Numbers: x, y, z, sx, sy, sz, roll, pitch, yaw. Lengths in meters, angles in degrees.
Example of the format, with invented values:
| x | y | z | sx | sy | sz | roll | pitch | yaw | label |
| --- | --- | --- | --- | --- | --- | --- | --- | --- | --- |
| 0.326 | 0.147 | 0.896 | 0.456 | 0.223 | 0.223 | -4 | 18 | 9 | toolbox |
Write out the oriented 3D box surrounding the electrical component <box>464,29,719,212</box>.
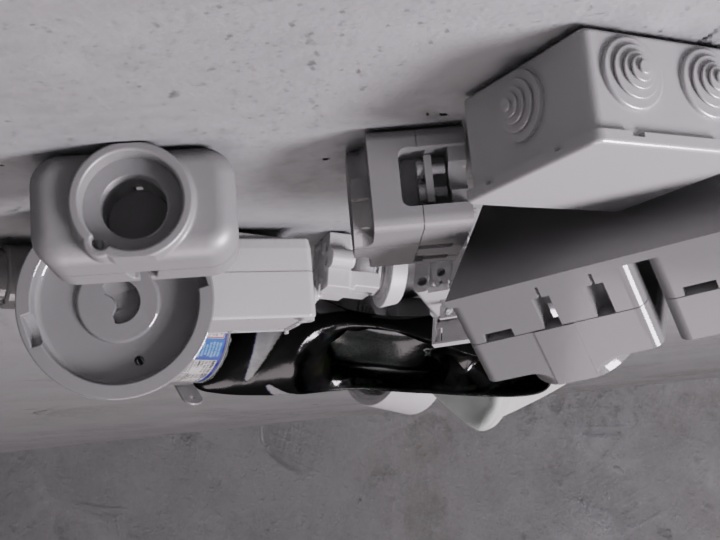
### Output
| x | y | z | sx | sy | sz | roll | pitch | yaw | label |
| --- | --- | --- | --- | --- | --- | --- | --- | --- | --- |
| 0.102 | -0.060 | 0.454 | 0.100 | 0.048 | 0.100 | 1 | 168 | -29 | electrical component |

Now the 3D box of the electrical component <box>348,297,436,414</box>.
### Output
| x | y | z | sx | sy | sz | roll | pitch | yaw | label |
| --- | --- | --- | --- | --- | --- | --- | --- | --- | --- |
| 0.025 | 0.075 | 0.976 | 0.060 | 0.108 | 0.108 | 10 | 163 | -34 | electrical component |

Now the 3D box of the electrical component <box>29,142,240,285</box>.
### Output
| x | y | z | sx | sy | sz | roll | pitch | yaw | label |
| --- | --- | --- | --- | --- | --- | --- | --- | --- | --- |
| -0.107 | -0.026 | 0.518 | 0.095 | 0.053 | 0.059 | -4 | 169 | -6 | electrical component |

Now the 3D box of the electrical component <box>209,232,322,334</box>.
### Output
| x | y | z | sx | sy | sz | roll | pitch | yaw | label |
| --- | --- | --- | --- | --- | --- | --- | --- | --- | --- |
| -0.071 | 0.008 | 0.692 | 0.096 | 0.061 | 0.062 | -1 | 169 | -21 | electrical component |

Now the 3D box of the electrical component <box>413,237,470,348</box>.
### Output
| x | y | z | sx | sy | sz | roll | pitch | yaw | label |
| --- | --- | --- | --- | --- | --- | --- | --- | --- | --- |
| 0.067 | 0.009 | 0.745 | 0.042 | 0.081 | 0.063 | -10 | 145 | 23 | electrical component |

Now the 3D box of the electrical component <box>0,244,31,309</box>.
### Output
| x | y | z | sx | sy | sz | roll | pitch | yaw | label |
| --- | --- | --- | --- | --- | --- | --- | --- | --- | --- |
| -0.218 | 0.004 | 0.658 | 0.078 | 0.040 | 0.040 | 3 | 167 | -33 | electrical component |

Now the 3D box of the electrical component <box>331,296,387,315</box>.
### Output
| x | y | z | sx | sy | sz | roll | pitch | yaw | label |
| --- | --- | --- | --- | --- | --- | --- | --- | --- | --- |
| -0.032 | 0.041 | 0.917 | 0.100 | 0.048 | 0.100 | -12 | 168 | 27 | electrical component |

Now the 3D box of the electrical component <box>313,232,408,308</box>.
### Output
| x | y | z | sx | sy | sz | roll | pitch | yaw | label |
| --- | --- | --- | --- | --- | --- | --- | --- | --- | --- |
| 0.000 | 0.000 | 0.730 | 0.055 | 0.048 | 0.066 | 6 | 166 | -16 | electrical component |

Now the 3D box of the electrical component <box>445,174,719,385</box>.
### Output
| x | y | z | sx | sy | sz | roll | pitch | yaw | label |
| --- | --- | --- | --- | --- | --- | --- | --- | --- | --- |
| 0.148 | -0.011 | 0.523 | 0.186 | 0.060 | 0.105 | -16 | -154 | 28 | electrical component |

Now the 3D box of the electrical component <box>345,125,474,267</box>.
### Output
| x | y | z | sx | sy | sz | roll | pitch | yaw | label |
| --- | --- | --- | --- | --- | --- | --- | --- | --- | --- |
| 0.023 | -0.035 | 0.545 | 0.056 | 0.050 | 0.089 | -5 | 169 | -2 | electrical component |

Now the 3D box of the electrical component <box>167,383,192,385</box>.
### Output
| x | y | z | sx | sy | sz | roll | pitch | yaw | label |
| --- | --- | --- | --- | --- | --- | --- | --- | --- | --- |
| -0.166 | 0.076 | 1.013 | 0.050 | 0.055 | 0.089 | 2 | 167 | -36 | electrical component |

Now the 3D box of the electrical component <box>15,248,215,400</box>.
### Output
| x | y | z | sx | sy | sz | roll | pitch | yaw | label |
| --- | --- | --- | --- | --- | --- | --- | --- | --- | --- |
| -0.135 | 0.019 | 0.615 | 0.108 | 0.108 | 0.060 | -5 | 175 | -3 | electrical component |
